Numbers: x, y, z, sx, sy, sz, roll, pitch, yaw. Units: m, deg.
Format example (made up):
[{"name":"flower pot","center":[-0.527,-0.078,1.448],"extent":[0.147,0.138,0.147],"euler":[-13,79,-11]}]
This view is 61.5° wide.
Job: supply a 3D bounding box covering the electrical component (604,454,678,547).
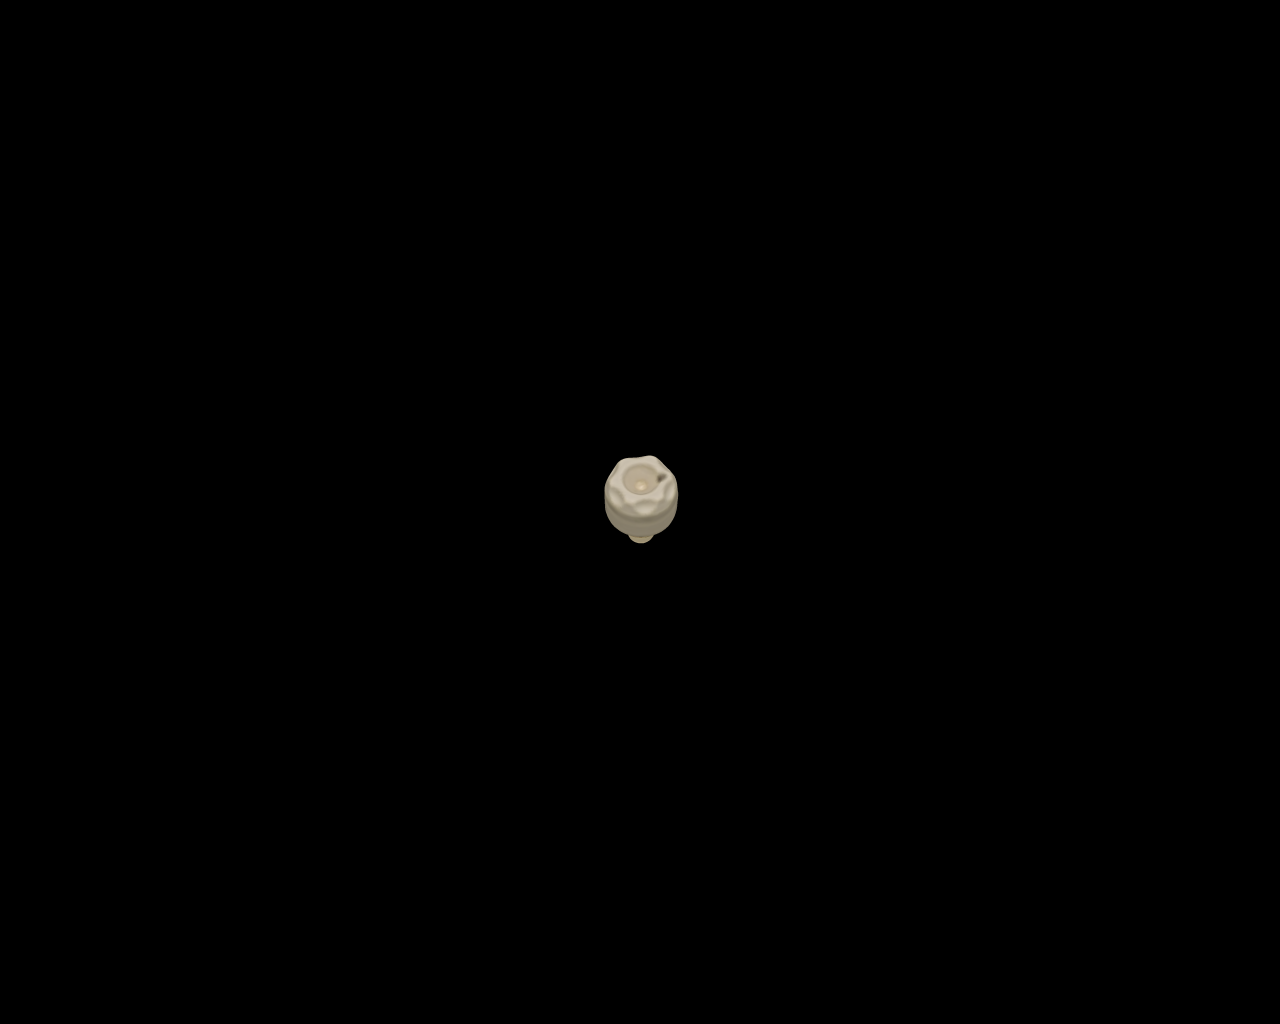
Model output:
[{"name":"electrical component","center":[0.001,-0.003,0.650],"extent":[0.043,0.043,0.062],"euler":[0,-35,0]}]
